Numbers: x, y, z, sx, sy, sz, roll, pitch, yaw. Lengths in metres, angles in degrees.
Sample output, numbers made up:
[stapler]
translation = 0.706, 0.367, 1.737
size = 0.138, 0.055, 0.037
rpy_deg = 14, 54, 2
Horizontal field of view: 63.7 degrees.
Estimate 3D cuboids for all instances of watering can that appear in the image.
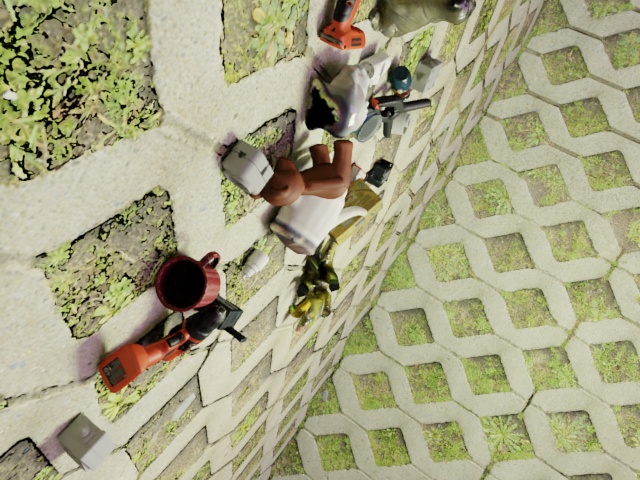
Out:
[watering can]
translation = 0.004, -0.061, 1.219
size = 0.226, 0.105, 0.342
rpy_deg = -59, 145, -7

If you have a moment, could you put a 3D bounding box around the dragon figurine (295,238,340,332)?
[dragon figurine]
translation = 0.006, 0.105, 1.634
size = 0.242, 0.122, 0.411
rpy_deg = 147, -37, -88

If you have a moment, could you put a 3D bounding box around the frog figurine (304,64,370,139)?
[frog figurine]
translation = 0.058, -0.282, 1.032
size = 0.161, 0.124, 0.134
rpy_deg = -32, 131, -33
